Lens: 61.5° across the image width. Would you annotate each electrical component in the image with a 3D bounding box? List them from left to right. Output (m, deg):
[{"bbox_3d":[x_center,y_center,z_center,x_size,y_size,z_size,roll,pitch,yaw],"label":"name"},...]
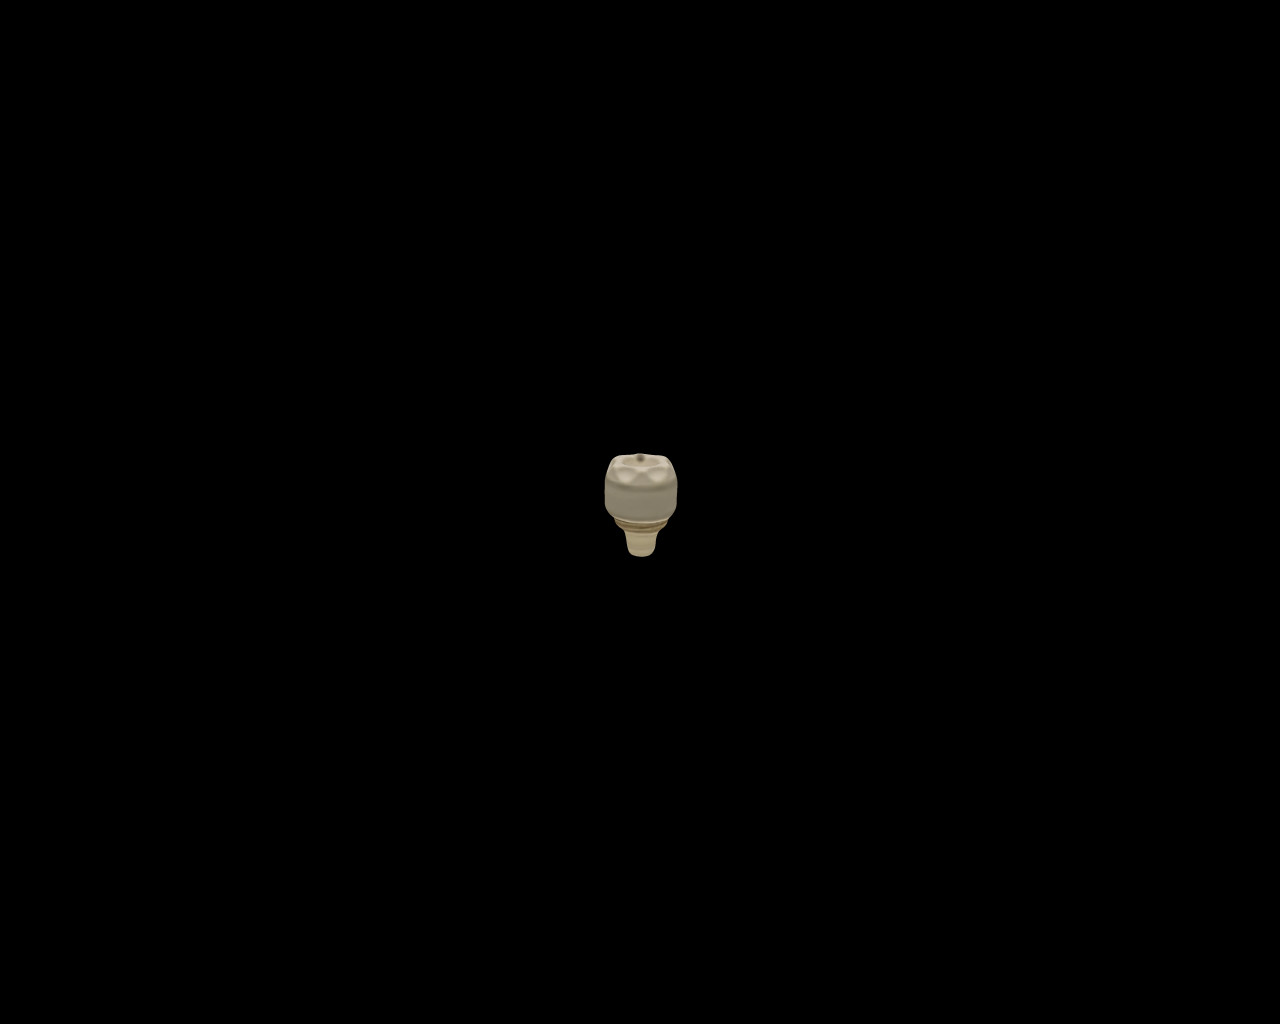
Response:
[{"bbox_3d":[0.001,-0.003,0.650,0.043,0.062,0.043,0,19,0],"label":"electrical component"}]
